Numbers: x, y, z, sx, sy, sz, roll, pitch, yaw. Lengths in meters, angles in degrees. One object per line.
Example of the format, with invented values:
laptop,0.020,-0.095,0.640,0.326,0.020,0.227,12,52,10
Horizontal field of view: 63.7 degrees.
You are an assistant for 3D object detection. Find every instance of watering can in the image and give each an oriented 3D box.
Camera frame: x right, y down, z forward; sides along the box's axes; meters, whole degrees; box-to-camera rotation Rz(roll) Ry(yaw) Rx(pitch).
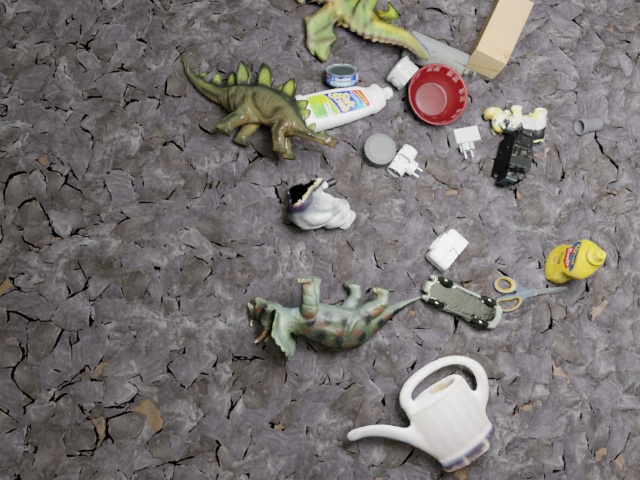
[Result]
watering can,0.250,0.415,1.158,0.350,0.103,0.225,-32,84,-12

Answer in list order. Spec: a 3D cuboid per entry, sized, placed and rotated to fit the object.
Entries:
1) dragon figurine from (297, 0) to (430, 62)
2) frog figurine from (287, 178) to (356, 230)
dragon figurine,0.076,-0.560,1.345,0.241,0.122,0.414,-37,77,15
frog figurine,0.004,-0.062,1.231,0.157,0.136,0.126,44,35,-26
